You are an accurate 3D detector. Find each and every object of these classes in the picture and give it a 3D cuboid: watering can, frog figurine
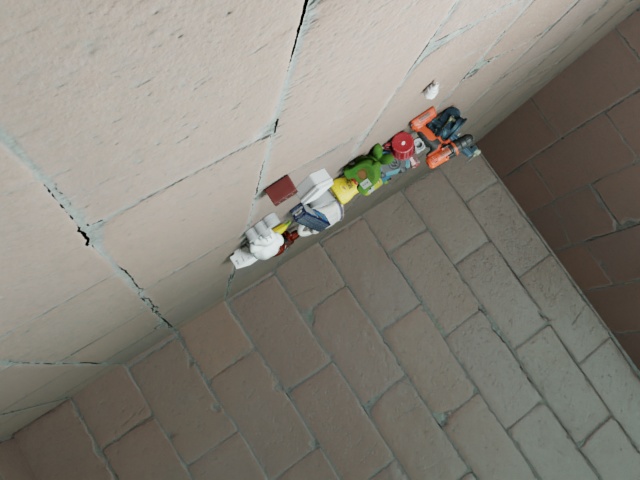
[{"bbox_3d":[0.007,-0.111,2.198,0.226,0.105,0.341,-29,166,-18],"label":"watering can"},{"bbox_3d":[-0.198,0.009,1.921,0.138,0.123,0.158,-10,176,-25],"label":"frog figurine"}]
